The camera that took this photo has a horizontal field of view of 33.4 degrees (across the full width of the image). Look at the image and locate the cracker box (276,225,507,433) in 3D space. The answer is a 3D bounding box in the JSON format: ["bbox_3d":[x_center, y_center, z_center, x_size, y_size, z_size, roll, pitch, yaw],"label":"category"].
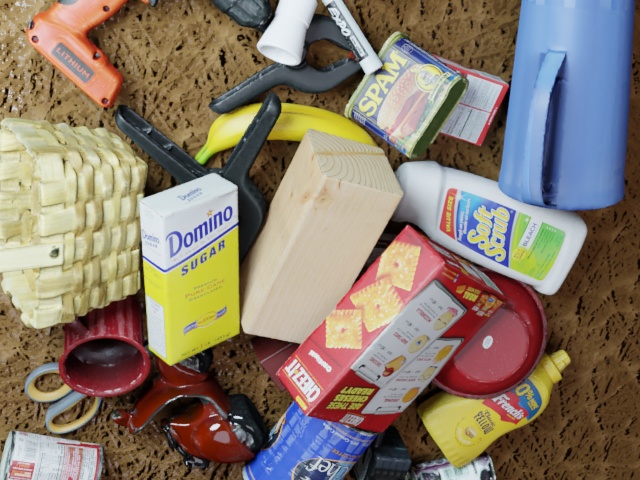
[{"bbox_3d":[0.078,0.100,1.139,0.214,0.072,0.164,-48,145,11],"label":"cracker box"}]

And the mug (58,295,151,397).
[{"bbox_3d":[-0.231,0.097,1.111,0.093,0.081,0.117,-27,131,12],"label":"mug"}]

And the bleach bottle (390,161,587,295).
[{"bbox_3d":[0.166,-0.021,1.180,0.250,0.068,0.103,17,111,-19],"label":"bleach bottle"}]

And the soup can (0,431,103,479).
[{"bbox_3d":[-0.300,0.253,1.190,0.102,0.068,0.068,13,111,-20],"label":"soup can"}]

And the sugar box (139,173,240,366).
[{"bbox_3d":[-0.127,0.030,1.061,0.093,0.048,0.176,-25,132,-35],"label":"sugar box"}]

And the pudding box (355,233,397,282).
[{"bbox_3d":[0.075,0.049,1.204,0.090,0.039,0.114,6,116,-20],"label":"pudding box"}]

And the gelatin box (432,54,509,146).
[{"bbox_3d":[0.144,-0.148,1.129,0.089,0.030,0.073,15,112,-20],"label":"gelatin box"}]

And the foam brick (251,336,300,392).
[{"bbox_3d":[-0.029,0.123,1.205,0.078,0.053,0.051,-31,119,2],"label":"foam brick"}]

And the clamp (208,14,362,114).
[{"bbox_3d":[-0.034,-0.176,1.062,0.171,0.039,0.120,8,109,-16],"label":"clamp"}]

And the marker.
[{"bbox_3d":[0.023,-0.218,1.044,0.020,0.020,0.121,-32,94,2],"label":"marker"}]

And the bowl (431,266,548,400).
[{"bbox_3d":[0.189,0.113,1.227,0.162,0.055,0.162,0,98,-3],"label":"bowl"}]

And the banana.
[{"bbox_3d":[-0.029,-0.111,1.102,0.197,0.037,0.070,0,144,-11],"label":"banana"}]

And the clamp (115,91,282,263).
[{"bbox_3d":[-0.098,-0.061,1.083,0.165,0.036,0.210,-8,128,13],"label":"clamp"}]

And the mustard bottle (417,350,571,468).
[{"bbox_3d":[0.220,0.192,1.301,0.191,0.058,0.096,-33,114,2],"label":"mustard bottle"}]

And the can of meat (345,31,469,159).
[{"bbox_3d":[0.089,-0.144,1.077,0.084,0.057,0.102,38,106,18],"label":"can of meat"}]

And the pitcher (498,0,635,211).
[{"bbox_3d":[0.253,-0.156,1.092,0.145,0.149,0.243,-6,114,-13],"label":"pitcher"}]

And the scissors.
[{"bbox_3d":[-0.241,0.135,1.176,0.202,0.016,0.096,-45,118,9],"label":"scissors"}]

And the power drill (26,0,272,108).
[{"bbox_3d":[-0.163,-0.215,0.989,0.184,0.057,0.188,41,98,-14],"label":"power drill"}]

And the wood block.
[{"bbox_3d":[-0.008,0.001,1.106,0.090,0.090,0.206,13,123,-23],"label":"wood block"}]

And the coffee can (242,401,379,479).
[{"bbox_3d":[-0.010,0.243,1.240,0.102,0.103,0.140,29,105,-25],"label":"coffee can"}]
